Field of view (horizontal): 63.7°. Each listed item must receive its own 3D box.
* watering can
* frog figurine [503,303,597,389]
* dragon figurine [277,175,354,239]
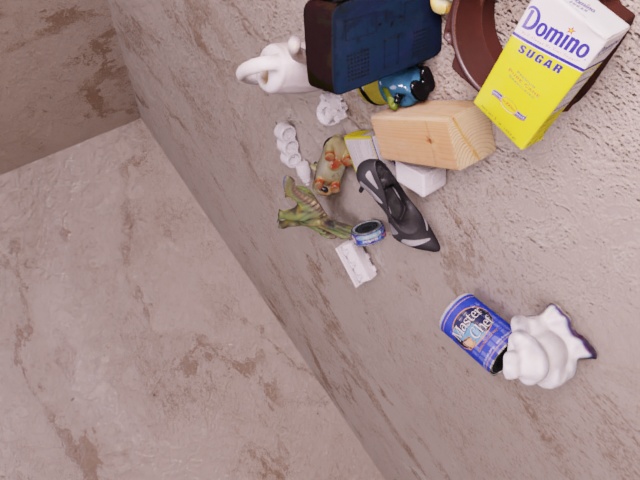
[{"bbox_3d":[-0.039,-0.357,1.048,0.348,0.225,0.103,13,112,63],"label":"watering can"},{"bbox_3d":[0.370,0.199,0.890,0.137,0.161,0.122,63,160,-7],"label":"frog figurine"},{"bbox_3d":[0.004,-0.071,1.408,0.243,0.123,0.407,19,170,-1],"label":"dragon figurine"}]
